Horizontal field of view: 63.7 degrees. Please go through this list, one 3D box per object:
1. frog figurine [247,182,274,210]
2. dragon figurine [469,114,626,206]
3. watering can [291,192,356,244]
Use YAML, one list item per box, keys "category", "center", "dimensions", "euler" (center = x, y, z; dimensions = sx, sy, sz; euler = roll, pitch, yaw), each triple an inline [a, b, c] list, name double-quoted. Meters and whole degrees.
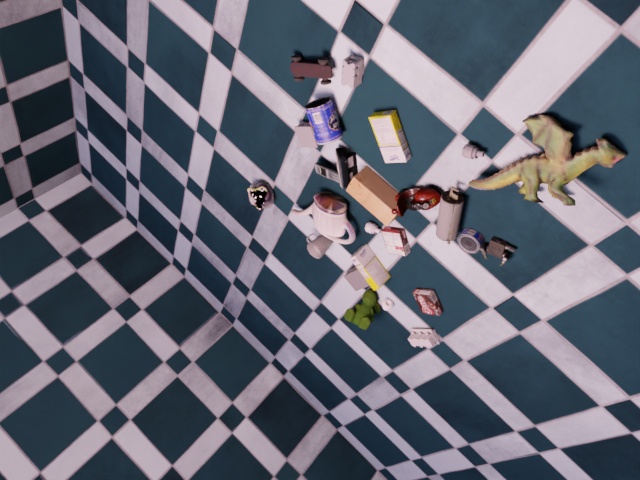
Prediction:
- category: "frog figurine"
  center: [-0.273, -0.206, 2.400]
  dimensions: [0.137, 0.122, 0.160]
  euler: [41, -178, -4]
- category: "dragon figurine"
  center: [0.600, -0.224, 1.412]
  dimensions: [0.412, 0.123, 0.239]
  euler: [14, 115, 38]
- category: "watering can"
  center: [0.007, -0.108, 2.152]
  dimensions: [0.351, 0.106, 0.219]
  euler: [30, 140, 26]
